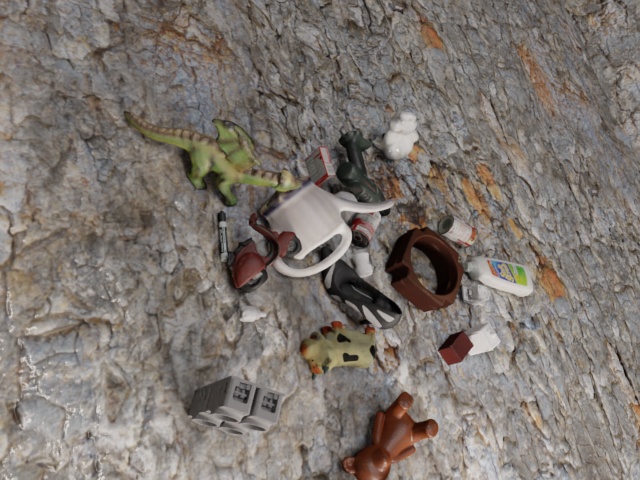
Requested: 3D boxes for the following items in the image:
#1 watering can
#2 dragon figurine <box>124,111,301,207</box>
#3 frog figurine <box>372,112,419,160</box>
[{"bbox_3d":[0.004,-0.064,1.270,0.351,0.103,0.224,-38,91,-18],"label":"watering can"},{"bbox_3d":[-0.226,-0.205,1.135,0.407,0.239,0.125,31,59,-20],"label":"dragon figurine"},{"bbox_3d":[0.248,-0.317,1.556,0.138,0.157,0.124,-7,74,-37],"label":"frog figurine"}]
